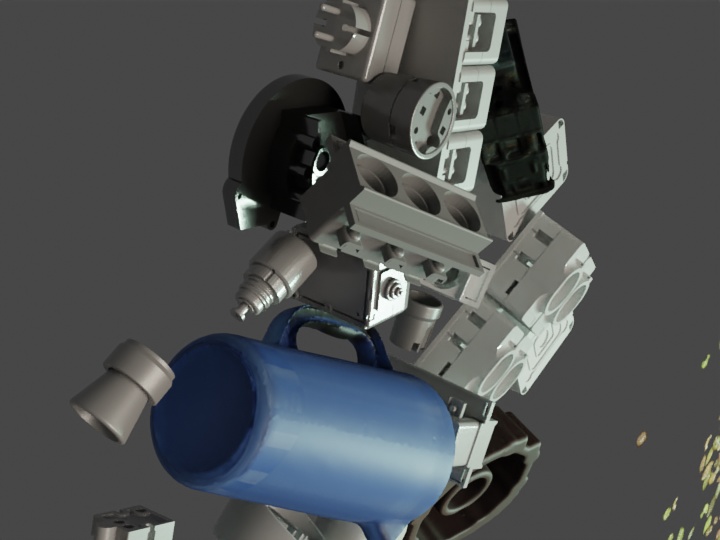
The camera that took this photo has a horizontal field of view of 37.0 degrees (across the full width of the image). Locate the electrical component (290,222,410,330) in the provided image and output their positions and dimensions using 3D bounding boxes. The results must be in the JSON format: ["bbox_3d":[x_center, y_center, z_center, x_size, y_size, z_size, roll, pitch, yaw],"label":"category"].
[{"bbox_3d":[0.000,0.000,0.824,0.061,0.096,0.061,-23,126,-47],"label":"electrical component"}]

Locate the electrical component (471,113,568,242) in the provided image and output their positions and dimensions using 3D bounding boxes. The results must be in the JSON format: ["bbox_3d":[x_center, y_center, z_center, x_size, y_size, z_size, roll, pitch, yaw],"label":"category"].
[{"bbox_3d":[0.140,-0.091,1.003,0.113,0.057,0.078,-46,141,-29],"label":"electrical component"}]

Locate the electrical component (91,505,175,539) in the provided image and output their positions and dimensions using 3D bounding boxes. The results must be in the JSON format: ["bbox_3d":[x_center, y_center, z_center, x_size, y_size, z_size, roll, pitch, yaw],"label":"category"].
[{"bbox_3d":[-0.163,0.201,0.758,0.066,0.048,0.055,2,99,-55],"label":"electrical component"}]

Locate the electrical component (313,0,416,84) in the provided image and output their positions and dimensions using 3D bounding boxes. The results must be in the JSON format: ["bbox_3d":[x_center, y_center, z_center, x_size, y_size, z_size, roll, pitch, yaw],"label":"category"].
[{"bbox_3d":[-0.007,-0.170,0.762,0.077,0.047,0.065,0,109,-54],"label":"electrical component"}]

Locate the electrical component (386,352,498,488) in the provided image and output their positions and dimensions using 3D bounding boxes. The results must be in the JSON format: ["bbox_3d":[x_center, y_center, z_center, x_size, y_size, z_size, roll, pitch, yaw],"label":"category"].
[{"bbox_3d":[0.049,0.130,0.944,0.063,0.121,0.078,9,101,-53],"label":"electrical component"}]

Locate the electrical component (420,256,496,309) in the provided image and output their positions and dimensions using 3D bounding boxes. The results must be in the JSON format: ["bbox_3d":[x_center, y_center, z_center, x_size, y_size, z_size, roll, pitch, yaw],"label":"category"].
[{"bbox_3d":[0.075,0.000,0.952,0.064,0.081,0.042,47,67,-85],"label":"electrical component"}]

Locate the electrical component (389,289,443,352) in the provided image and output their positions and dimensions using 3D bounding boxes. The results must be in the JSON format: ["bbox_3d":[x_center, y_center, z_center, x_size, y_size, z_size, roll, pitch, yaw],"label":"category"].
[{"bbox_3d":[0.050,0.046,0.973,0.040,0.040,0.046,-6,119,-53],"label":"electrical component"}]

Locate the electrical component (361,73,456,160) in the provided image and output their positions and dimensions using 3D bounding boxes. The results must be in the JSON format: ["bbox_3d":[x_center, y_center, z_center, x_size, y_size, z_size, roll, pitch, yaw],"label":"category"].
[{"bbox_3d":[0.034,-0.111,0.763,0.055,0.047,0.055,-31,132,-43],"label":"electrical component"}]

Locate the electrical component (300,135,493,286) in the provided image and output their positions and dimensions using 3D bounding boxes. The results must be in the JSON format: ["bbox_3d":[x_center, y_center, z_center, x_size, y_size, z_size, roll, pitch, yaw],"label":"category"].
[{"bbox_3d":[0.024,-0.035,0.744,0.121,0.078,0.063,19,132,-38],"label":"electrical component"}]

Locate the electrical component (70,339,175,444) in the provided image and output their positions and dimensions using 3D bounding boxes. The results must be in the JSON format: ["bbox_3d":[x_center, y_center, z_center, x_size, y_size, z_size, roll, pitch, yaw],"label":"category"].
[{"bbox_3d":[-0.154,0.079,0.700,0.055,0.045,0.045,-52,143,-23],"label":"electrical component"}]

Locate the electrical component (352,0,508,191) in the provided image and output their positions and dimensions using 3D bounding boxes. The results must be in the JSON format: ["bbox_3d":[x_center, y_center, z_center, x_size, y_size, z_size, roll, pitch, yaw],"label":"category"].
[{"bbox_3d":[0.051,-0.140,0.821,0.062,0.089,0.150,-15,120,-50],"label":"electrical component"}]

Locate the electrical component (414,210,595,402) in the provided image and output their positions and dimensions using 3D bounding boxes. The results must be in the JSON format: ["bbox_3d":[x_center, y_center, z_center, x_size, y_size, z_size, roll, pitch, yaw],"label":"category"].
[{"bbox_3d":[0.144,0.046,1.026,0.186,0.060,0.105,-51,158,1],"label":"electrical component"}]

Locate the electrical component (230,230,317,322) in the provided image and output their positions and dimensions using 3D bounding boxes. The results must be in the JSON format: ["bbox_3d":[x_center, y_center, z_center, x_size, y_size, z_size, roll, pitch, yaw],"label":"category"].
[{"bbox_3d":[-0.066,0.006,0.786,0.078,0.040,0.040,-49,142,-26],"label":"electrical component"}]

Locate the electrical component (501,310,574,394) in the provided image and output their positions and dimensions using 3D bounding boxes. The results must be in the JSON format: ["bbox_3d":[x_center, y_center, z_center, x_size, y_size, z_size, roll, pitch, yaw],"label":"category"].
[{"bbox_3d":[0.171,0.063,1.135,0.113,0.057,0.078,-49,142,-26],"label":"electrical component"}]

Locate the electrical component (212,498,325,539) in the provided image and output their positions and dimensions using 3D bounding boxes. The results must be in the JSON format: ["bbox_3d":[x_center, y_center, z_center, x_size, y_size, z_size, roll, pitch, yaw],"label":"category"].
[{"bbox_3d":[-0.067,0.210,0.854,0.064,0.099,0.099,-54,145,-9],"label":"electrical component"}]
